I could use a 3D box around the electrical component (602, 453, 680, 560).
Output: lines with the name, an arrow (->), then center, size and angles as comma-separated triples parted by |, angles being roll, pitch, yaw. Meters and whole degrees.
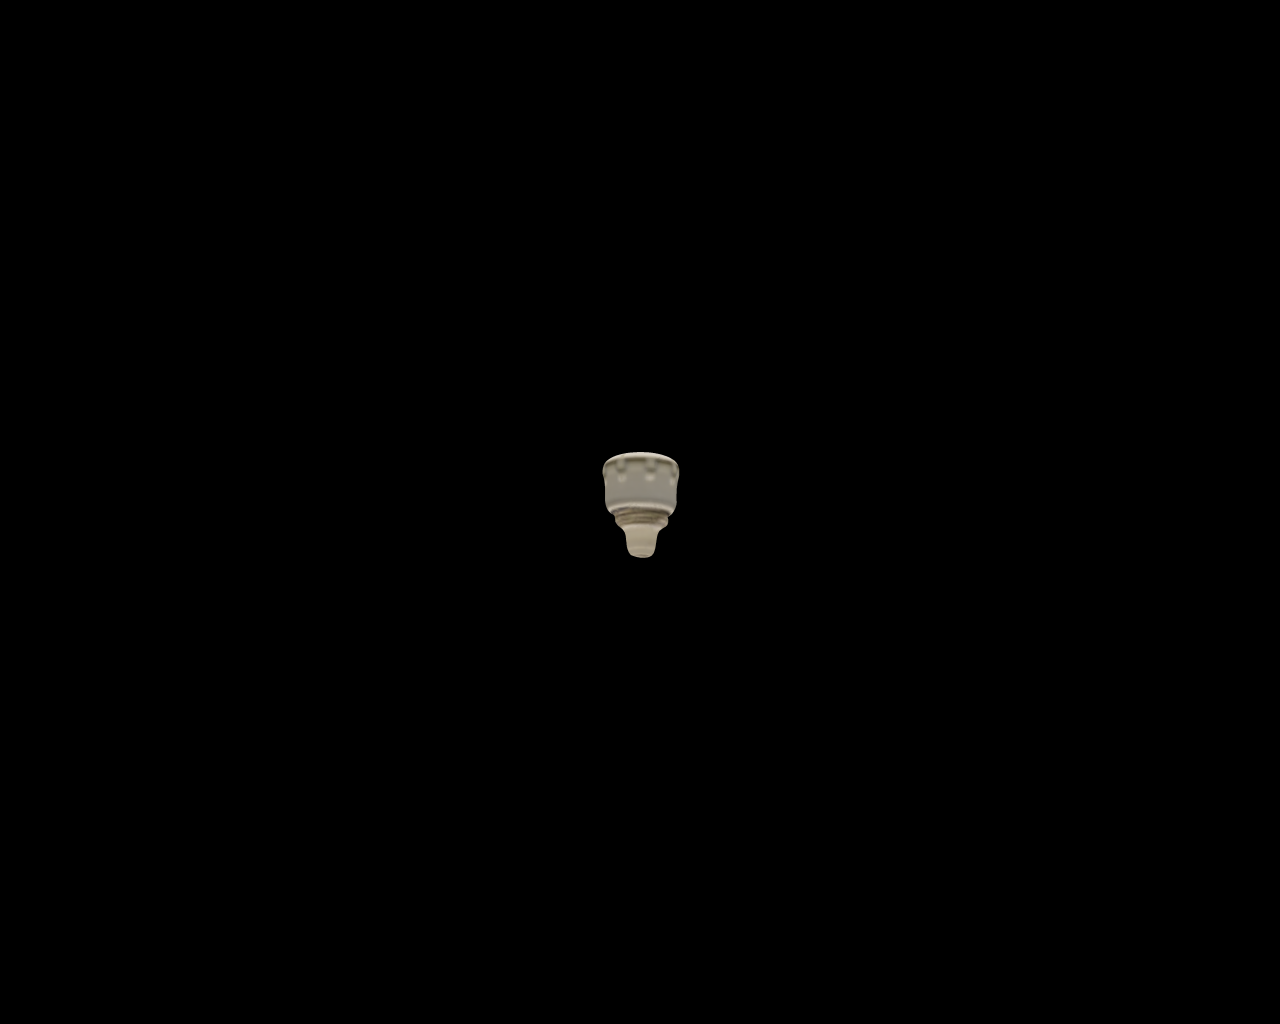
electrical component -> 0.001, -0.003, 0.650 | 0.048, 0.062, 0.048 | 0, -12, 0
